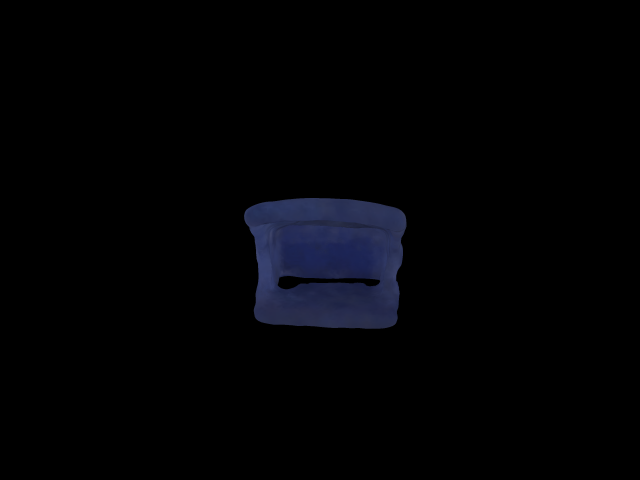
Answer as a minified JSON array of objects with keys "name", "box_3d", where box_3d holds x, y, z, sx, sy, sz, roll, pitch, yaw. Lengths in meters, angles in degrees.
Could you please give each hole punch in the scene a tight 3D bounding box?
[{"name":"hole punch","box_3d":[0.004,0.001,0.400,0.108,0.091,0.101,1,23,4]}]
